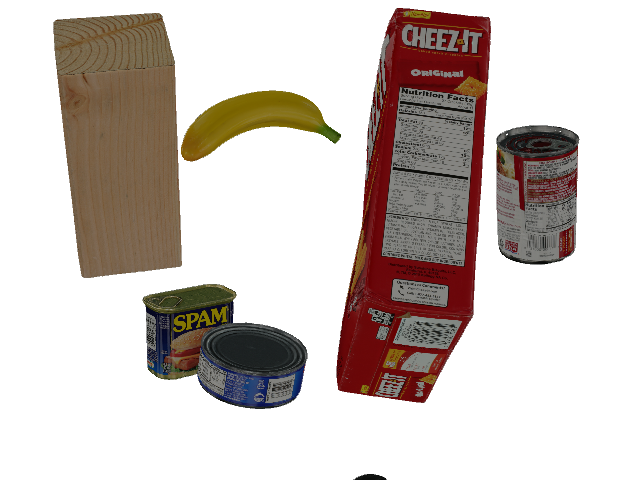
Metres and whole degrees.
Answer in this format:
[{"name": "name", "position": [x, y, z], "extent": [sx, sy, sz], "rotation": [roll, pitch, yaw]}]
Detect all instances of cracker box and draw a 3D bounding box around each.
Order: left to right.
[{"name": "cracker box", "position": [0.060, -0.020, 0.712], "extent": [0.072, 0.213, 0.164], "rotation": [8, -26, -1]}]

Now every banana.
[{"name": "banana", "position": [-0.068, -0.122, 1.093], "extent": [0.197, 0.037, 0.070], "rotation": [-13, 51, -37]}]

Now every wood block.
[{"name": "wood block", "position": [-0.170, -0.078, 0.907], "extent": [0.090, 0.206, 0.090], "rotation": [-6, 40, -12]}]

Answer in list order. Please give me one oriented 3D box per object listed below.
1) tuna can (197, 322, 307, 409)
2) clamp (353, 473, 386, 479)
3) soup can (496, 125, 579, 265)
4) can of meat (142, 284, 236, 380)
[{"name": "tuna can", "position": [-0.055, 0.100, 0.853], "extent": [0.086, 0.034, 0.086], "rotation": [9, 21, -3]}, {"name": "clamp", "position": [-0.041, 0.207, 0.653], "extent": [0.210, 0.036, 0.164], "rotation": [-3, 27, 2]}, {"name": "soup can", "position": [0.185, -0.039, 0.908], "extent": [0.068, 0.102, 0.068], "rotation": [-4, 25, 2]}, {"name": "can of meat", "position": [-0.145, 0.101, 1.187], "extent": [0.101, 0.084, 0.058], "rotation": [-10, 19, -35]}]
